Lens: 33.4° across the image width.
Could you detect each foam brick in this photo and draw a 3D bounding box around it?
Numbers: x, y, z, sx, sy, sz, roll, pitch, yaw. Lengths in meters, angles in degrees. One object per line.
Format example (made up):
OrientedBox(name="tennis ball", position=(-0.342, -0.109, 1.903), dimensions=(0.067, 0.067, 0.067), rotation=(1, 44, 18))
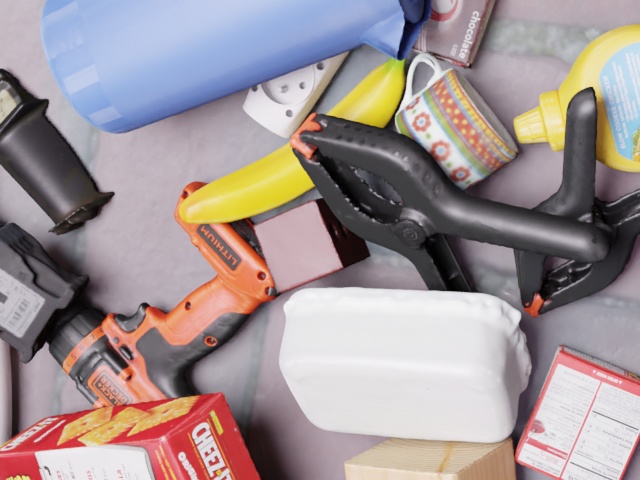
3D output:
OrientedBox(name="foam brick", position=(-0.005, 0.001, 0.763), dimensions=(0.051, 0.078, 0.053), rotation=(-22, 90, 18))

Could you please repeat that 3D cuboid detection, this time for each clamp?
OrientedBox(name="clamp", position=(0.174, -0.021, 0.701), dimensions=(0.120, 0.039, 0.172), rotation=(33, 121, -11))
OrientedBox(name="clamp", position=(0.076, -0.017, 0.701), dimensions=(0.210, 0.036, 0.165), rotation=(41, 143, -4))

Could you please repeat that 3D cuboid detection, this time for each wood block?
OrientedBox(name="wood block", position=(0.087, 0.247, 0.746), dimensions=(0.090, 0.090, 0.206), rotation=(-3, 95, 36))

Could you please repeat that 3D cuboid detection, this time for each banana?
OrientedBox(name="banana", position=(-0.010, -0.067, 0.758), dimensions=(0.198, 0.069, 0.037), rotation=(-39, 49, 5))

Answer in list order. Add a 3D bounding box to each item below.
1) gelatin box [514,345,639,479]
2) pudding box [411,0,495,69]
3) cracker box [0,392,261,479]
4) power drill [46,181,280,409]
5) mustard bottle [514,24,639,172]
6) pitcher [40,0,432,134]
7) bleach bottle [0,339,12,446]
OrientedBox(name="gelatin box", position=(0.185, 0.129, 0.748), dimensions=(0.073, 0.030, 0.089), rotation=(22, 102, 11))
OrientedBox(name="pudding box", position=(0.080, -0.185, 0.739), dimensions=(0.090, 0.039, 0.113), rotation=(19, 101, 13))
OrientedBox(name="cracker box", position=(-0.128, 0.204, 0.774), dimensions=(0.214, 0.072, 0.164), rotation=(-14, 103, 42))
OrientedBox(name="power drill", position=(-0.126, 0.047, 0.816), dimensions=(0.184, 0.057, 0.188), rotation=(44, 107, 7))
OrientedBox(name="mustard bottle", position=(0.222, -0.096, 0.697), dimensions=(0.192, 0.058, 0.096), rotation=(-14, 107, 17))
OrientedBox(name="pitcher", position=(-0.062, -0.170, 0.702), dimensions=(0.243, 0.149, 0.145), rotation=(-20, 130, 21))
OrientedBox(name="bleach bottle", position=(-0.288, 0.071, 0.846), dimensions=(0.102, 0.068, 0.251), rotation=(5, 98, -6))
